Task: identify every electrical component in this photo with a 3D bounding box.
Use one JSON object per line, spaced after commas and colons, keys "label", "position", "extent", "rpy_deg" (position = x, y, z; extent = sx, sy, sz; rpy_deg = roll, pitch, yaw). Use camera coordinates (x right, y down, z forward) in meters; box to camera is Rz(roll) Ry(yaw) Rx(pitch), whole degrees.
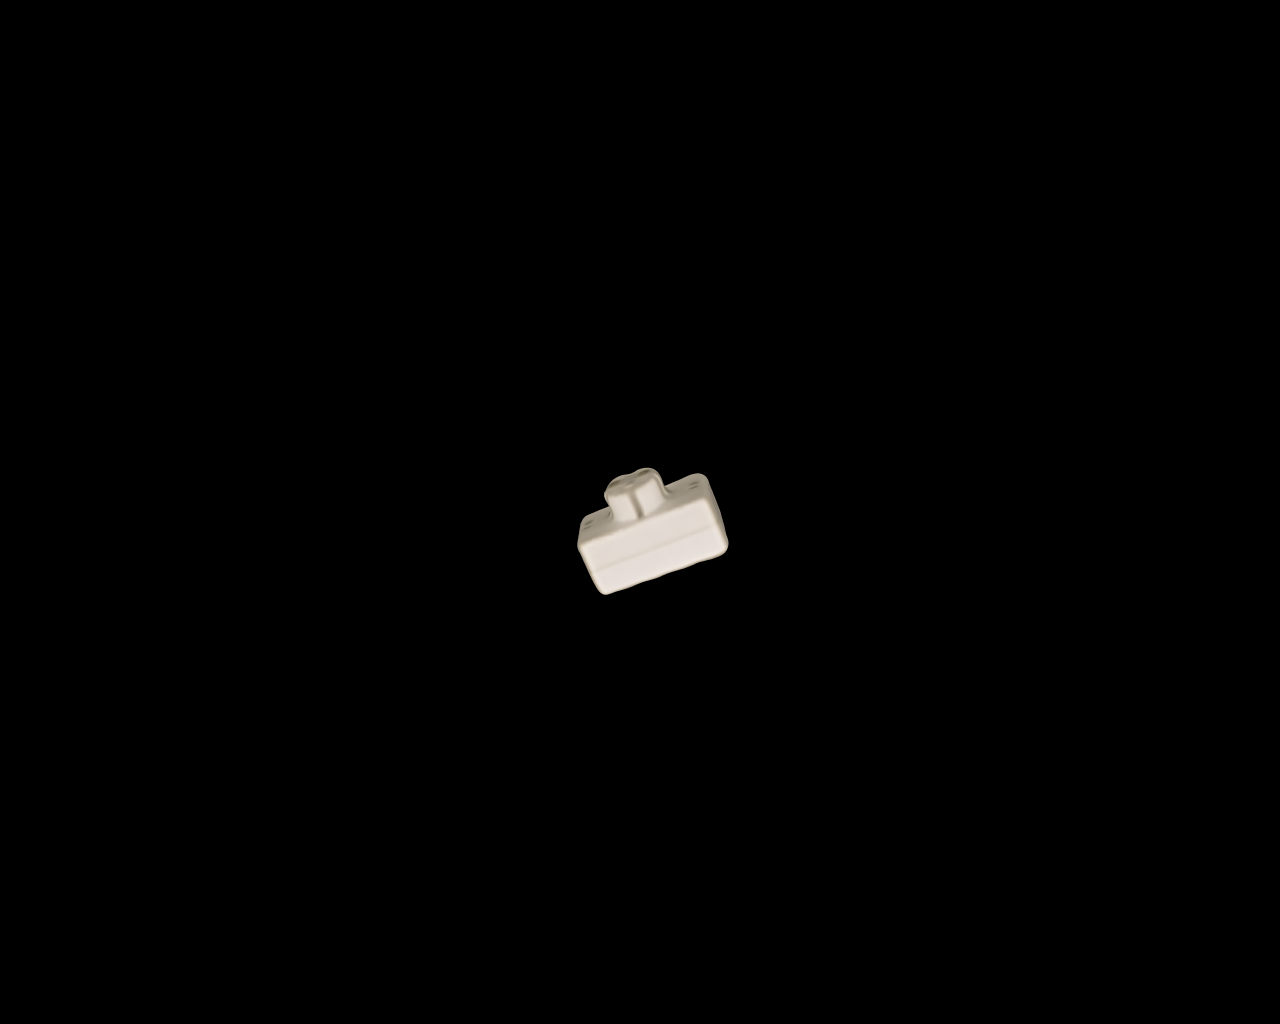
{"label": "electrical component", "position": [0.001, -0.003, 0.650], "extent": [0.083, 0.075, 0.047], "rpy_deg": [-21, 18, 7]}
